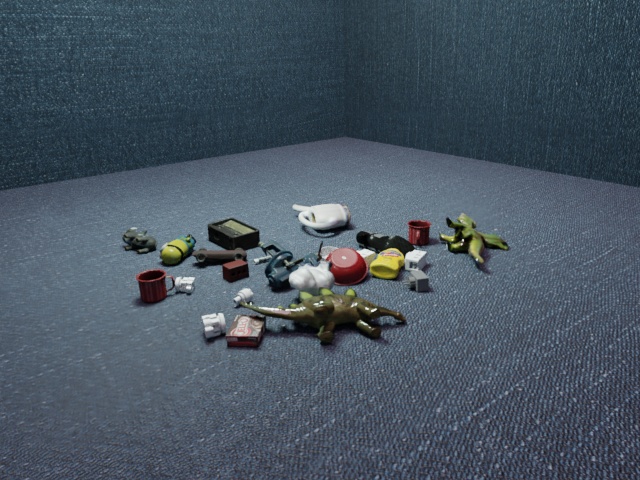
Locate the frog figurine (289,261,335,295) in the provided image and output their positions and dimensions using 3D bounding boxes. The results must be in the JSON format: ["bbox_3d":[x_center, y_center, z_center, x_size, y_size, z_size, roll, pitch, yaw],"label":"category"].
[{"bbox_3d":[-0.030,0.135,1.600,0.137,0.121,0.162,10,20,13],"label":"frog figurine"}]

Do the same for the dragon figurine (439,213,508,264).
[{"bbox_3d":[0.611,-0.001,1.977,0.243,0.120,0.418,2,27,-15],"label":"dragon figurine"}]

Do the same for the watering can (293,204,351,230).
[{"bbox_3d":[0.007,-0.116,2.303,0.225,0.102,0.352,-6,21,-16],"label":"watering can"}]
